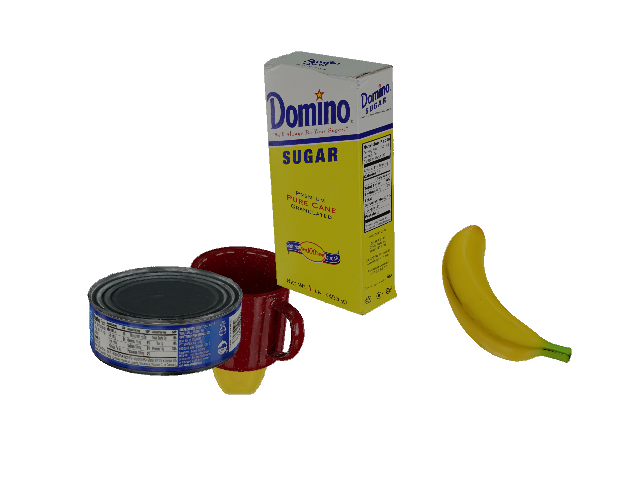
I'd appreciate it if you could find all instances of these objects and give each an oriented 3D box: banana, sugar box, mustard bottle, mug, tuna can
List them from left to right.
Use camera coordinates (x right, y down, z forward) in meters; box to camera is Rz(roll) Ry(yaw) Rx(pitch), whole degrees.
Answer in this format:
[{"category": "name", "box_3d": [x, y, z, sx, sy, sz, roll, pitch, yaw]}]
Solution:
[{"category": "tuna can", "box_3d": [-0.087, 0.044, 0.600, 0.086, 0.034, 0.086, 2, 18, -1]}, {"category": "mustard bottle", "box_3d": [-0.085, 0.076, 1.158, 0.058, 0.096, 0.191, -1, 28, -2]}, {"category": "mug", "box_3d": [-0.061, 0.066, 0.934, 0.117, 0.081, 0.093, 23, 30, 31]}, {"category": "sugar box", "box_3d": [0.007, -0.042, 0.771, 0.093, 0.176, 0.048, 16, 31, 41]}, {"category": "banana", "box_3d": [0.140, 0.046, 0.911, 0.069, 0.037, 0.198, 6, 32, -22]}]
